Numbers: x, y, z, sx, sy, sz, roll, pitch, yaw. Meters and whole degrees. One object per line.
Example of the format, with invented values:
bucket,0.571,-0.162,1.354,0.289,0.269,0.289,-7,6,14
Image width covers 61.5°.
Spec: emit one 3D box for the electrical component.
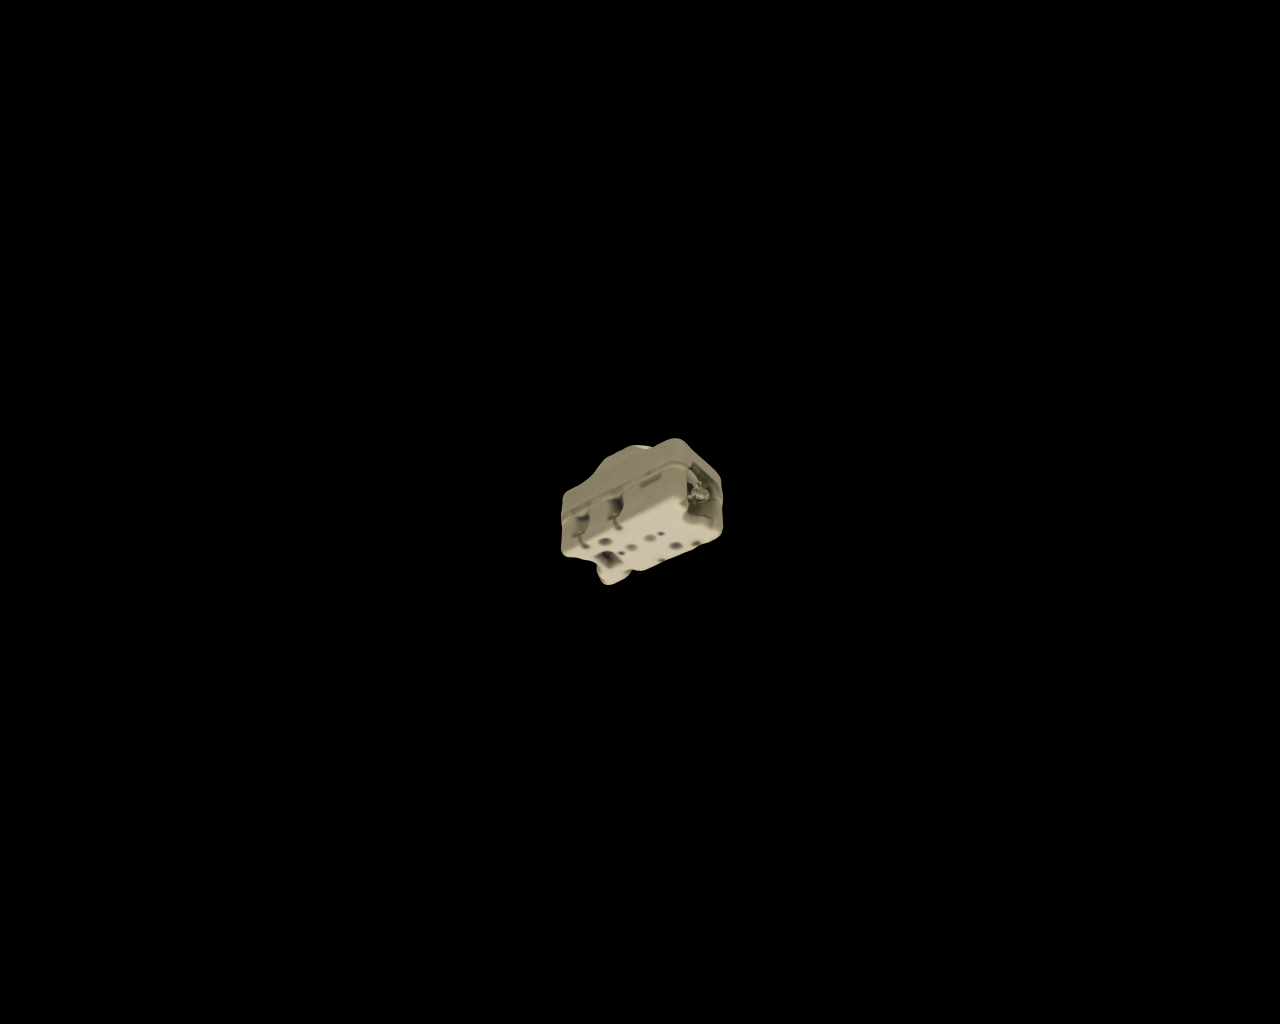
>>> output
electrical component,0.001,-0.003,0.650,0.089,0.056,0.050,-25,-45,28
